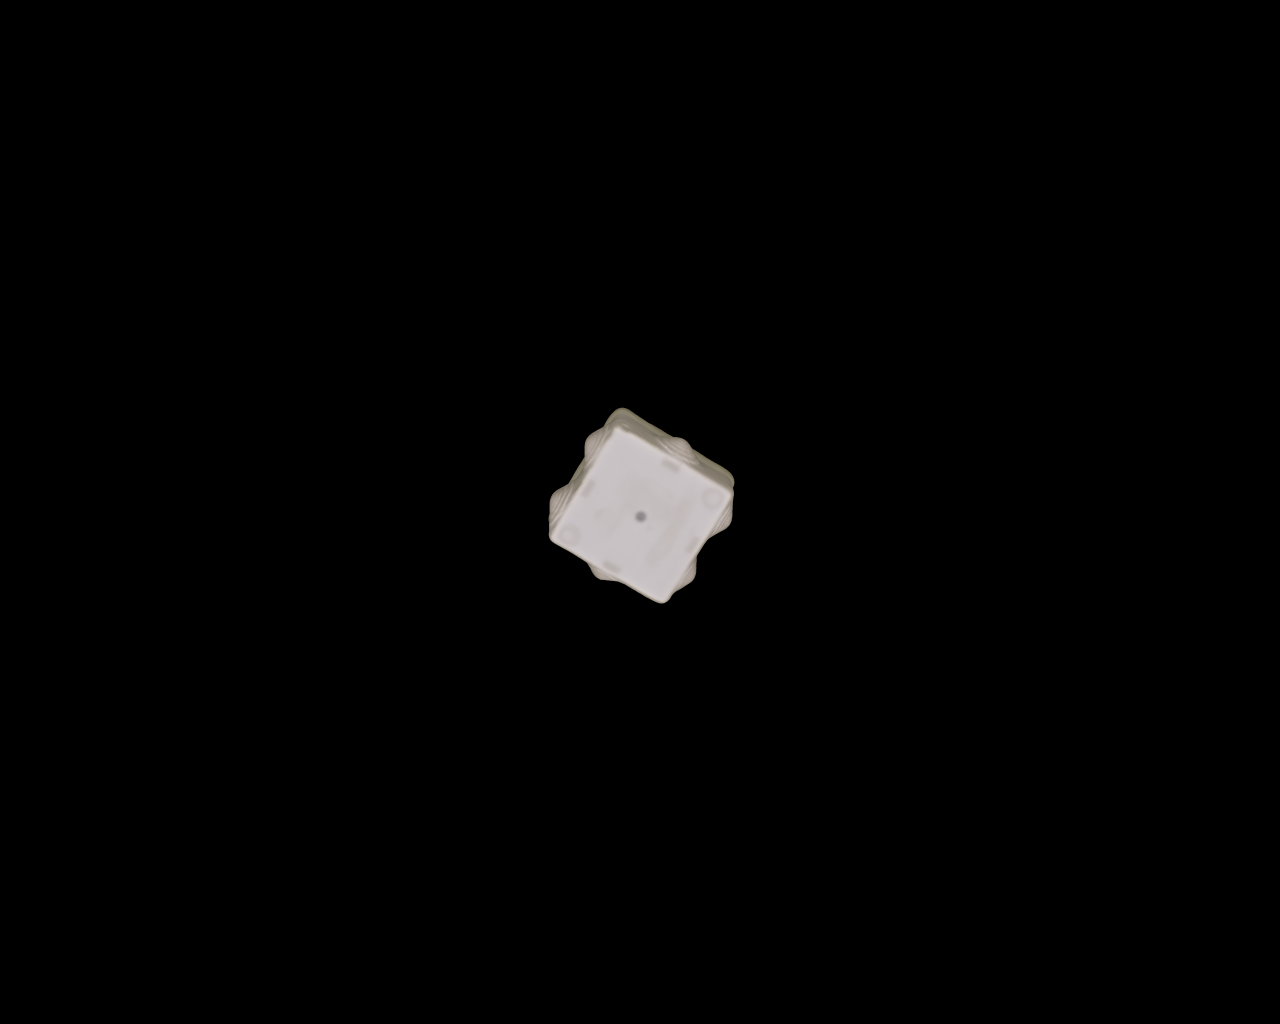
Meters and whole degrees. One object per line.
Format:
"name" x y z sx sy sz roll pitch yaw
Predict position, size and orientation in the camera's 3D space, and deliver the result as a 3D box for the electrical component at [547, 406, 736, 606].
"electrical component" 0.001 -0.003 0.650 0.100 0.099 0.048 31 11 -7
